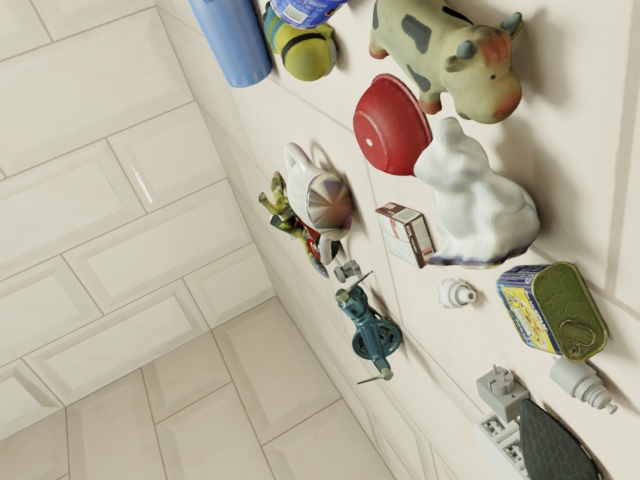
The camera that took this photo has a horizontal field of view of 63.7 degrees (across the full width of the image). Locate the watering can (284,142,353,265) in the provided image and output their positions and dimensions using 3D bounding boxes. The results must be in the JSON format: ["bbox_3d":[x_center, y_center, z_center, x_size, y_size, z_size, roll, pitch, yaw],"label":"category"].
[{"bbox_3d":[0.004,-0.059,1.181,0.227,0.104,0.342,38,152,62],"label":"watering can"}]

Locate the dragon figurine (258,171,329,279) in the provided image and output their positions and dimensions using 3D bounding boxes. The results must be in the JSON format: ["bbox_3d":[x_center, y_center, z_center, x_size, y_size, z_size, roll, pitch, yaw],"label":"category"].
[{"bbox_3d":[-0.064,-0.044,1.581,0.415,0.122,0.240,62,-175,15],"label":"dragon figurine"}]

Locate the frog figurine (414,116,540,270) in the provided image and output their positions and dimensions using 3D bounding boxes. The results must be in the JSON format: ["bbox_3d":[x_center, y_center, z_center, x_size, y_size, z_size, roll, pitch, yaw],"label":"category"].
[{"bbox_3d":[0.164,-0.054,0.556,0.138,0.123,0.159,-110,10,-86],"label":"frog figurine"}]
